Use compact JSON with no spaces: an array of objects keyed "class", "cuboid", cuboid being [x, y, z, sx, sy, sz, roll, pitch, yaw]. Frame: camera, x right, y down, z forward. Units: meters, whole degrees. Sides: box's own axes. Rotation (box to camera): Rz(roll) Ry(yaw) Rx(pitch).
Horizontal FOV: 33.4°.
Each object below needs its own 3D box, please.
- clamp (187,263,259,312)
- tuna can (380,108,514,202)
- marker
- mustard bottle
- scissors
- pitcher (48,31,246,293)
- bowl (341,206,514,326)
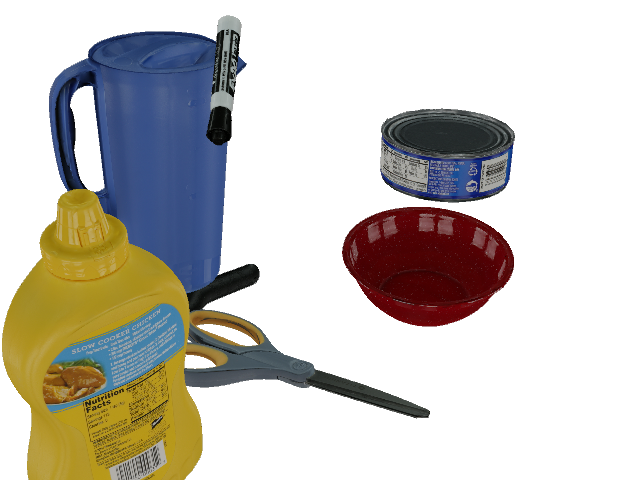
[{"class":"clamp","cuboid":[-0.149,0.065,1.224,0.120,0.039,0.171,-1,31,27]},{"class":"tuna can","cuboid":[0.081,-0.056,0.693,0.086,0.034,0.086,1,26,-1]},{"class":"marker","cuboid":[-0.074,-0.123,0.820,0.020,0.121,0.020,1,-33,1]},{"class":"mustard bottle","cuboid":[-0.111,0.058,0.545,0.096,0.192,0.058,-24,42,-30]},{"class":"scissors","cuboid":[-0.033,0.096,0.734,0.202,0.016,0.096,24,33,36]},{"class":"pitcher","cuboid":[-0.161,-0.071,1.031,0.149,0.243,0.144,10,27,15]},{"class":"bowl","cuboid":[0.100,0.033,1.017,0.162,0.055,0.162,1,35,-1]}]
